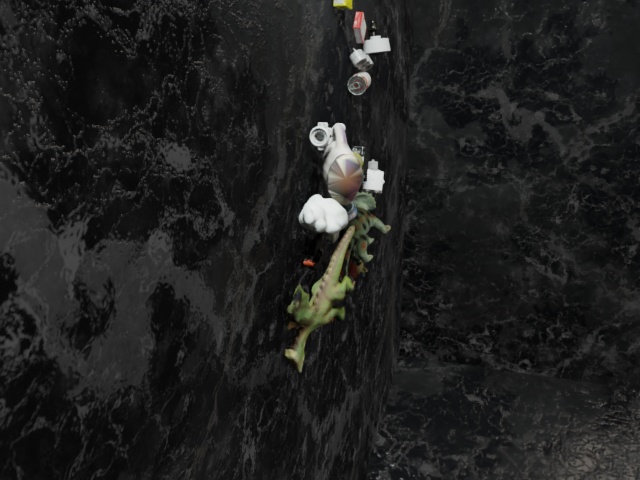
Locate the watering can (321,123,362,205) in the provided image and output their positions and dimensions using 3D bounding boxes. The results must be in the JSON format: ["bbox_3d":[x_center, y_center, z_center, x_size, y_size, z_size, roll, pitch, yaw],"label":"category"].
[{"bbox_3d":[0.059,-0.172,1.559,0.229,0.104,0.341,-106,-165,-63],"label":"watering can"}]

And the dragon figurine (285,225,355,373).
[{"bbox_3d":[-0.008,0.155,1.392,0.243,0.122,0.408,-3,108,-68],"label":"dragon figurine"}]

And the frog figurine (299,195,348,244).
[{"bbox_3d":[0.004,-0.072,1.427,0.157,0.122,0.140,49,14,-57],"label":"frog figurine"}]
